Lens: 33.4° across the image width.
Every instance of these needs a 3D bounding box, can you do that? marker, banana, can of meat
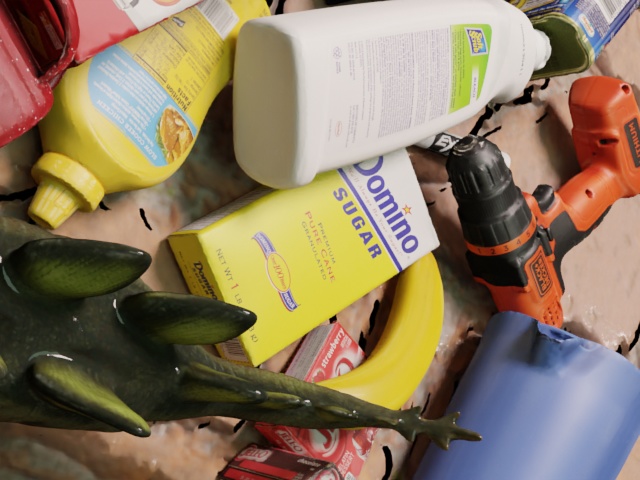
[{"bbox_3d":[0.092,-0.071,0.784,0.120,0.020,0.020,15,80,-35],"label":"marker"},{"bbox_3d":[0.044,0.070,0.700,0.197,0.037,0.069,-38,105,-51],"label":"banana"},{"bbox_3d":[0.181,-0.167,0.803,0.083,0.102,0.057,-49,115,-25],"label":"can of meat"}]

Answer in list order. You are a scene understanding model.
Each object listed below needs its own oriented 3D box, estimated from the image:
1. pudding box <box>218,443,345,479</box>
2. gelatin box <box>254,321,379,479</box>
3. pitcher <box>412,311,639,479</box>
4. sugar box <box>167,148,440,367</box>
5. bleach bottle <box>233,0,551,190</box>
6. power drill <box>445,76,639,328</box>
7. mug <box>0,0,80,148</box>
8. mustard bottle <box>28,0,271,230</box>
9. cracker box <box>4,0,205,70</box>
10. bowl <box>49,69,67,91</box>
[{"bbox_3d":[-0.004,0.183,0.663,0.039,0.090,0.113,-38,110,-29],"label":"pudding box"},{"bbox_3d":[0.007,0.110,0.699,0.073,0.030,0.089,50,48,-23],"label":"gelatin box"},{"bbox_3d":[0.127,0.186,0.746,0.149,0.145,0.242,39,70,-16],"label":"pitcher"},{"bbox_3d":[-0.004,0.001,0.695,0.176,0.048,0.093,-31,107,-32],"label":"sugar box"},{"bbox_3d":[0.061,-0.104,0.692,0.250,0.068,0.102,-15,116,-39],"label":"bleach bottle"},{"bbox_3d":[0.174,-0.042,0.806,0.187,0.057,0.184,-45,129,-26],"label":"power drill"},{"bbox_3d":[-0.162,-0.083,0.477,0.117,0.093,0.081,-23,113,6],"label":"mug"},{"bbox_3d":[-0.107,-0.087,0.614,0.096,0.058,0.191,48,62,-38],"label":"mustard bottle"},{"bbox_3d":[-0.085,-0.205,0.547,0.213,0.072,0.164,-34,109,-27],"label":"cracker box"},{"bbox_3d":[-0.206,-0.128,0.544,0.161,0.055,0.162,1,89,-36],"label":"bowl"}]
